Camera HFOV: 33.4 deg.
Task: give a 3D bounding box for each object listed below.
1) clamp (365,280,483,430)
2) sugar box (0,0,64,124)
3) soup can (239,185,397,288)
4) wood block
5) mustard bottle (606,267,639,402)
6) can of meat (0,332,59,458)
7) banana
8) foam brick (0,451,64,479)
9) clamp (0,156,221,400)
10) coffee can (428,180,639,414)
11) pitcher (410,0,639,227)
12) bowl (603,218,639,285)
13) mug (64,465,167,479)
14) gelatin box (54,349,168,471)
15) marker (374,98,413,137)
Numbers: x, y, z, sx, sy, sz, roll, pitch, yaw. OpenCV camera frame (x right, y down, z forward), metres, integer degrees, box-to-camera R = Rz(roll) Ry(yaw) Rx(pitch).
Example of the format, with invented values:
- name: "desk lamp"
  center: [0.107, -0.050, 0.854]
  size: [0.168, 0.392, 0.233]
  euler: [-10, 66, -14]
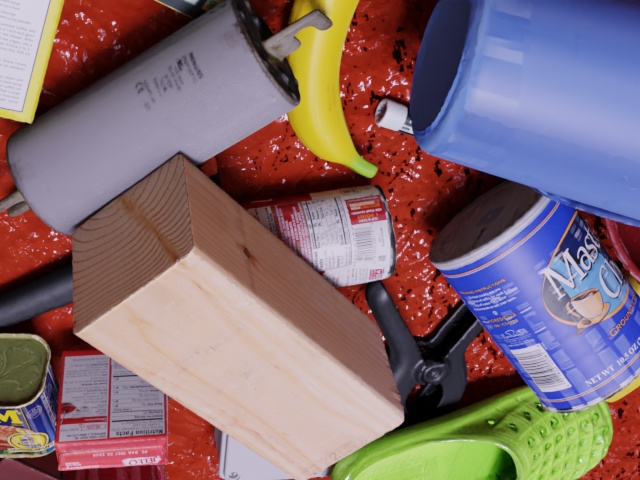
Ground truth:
- name: "clamp"
  center: [0.074, 0.089, 0.828]
  size: [0.120, 0.039, 0.172]
  euler: [7, 118, -19]
- name: "sugar box"
  center: [-0.187, -0.161, 0.599]
  size: [0.093, 0.048, 0.176]
  euler: [13, 115, -21]
- name: "soup can"
  center: [-0.005, 0.001, 0.734]
  size: [0.102, 0.068, 0.068]
  euler: [-9, 124, -9]
- name: "wood block"
  center: [-0.047, 0.055, 0.660]
  size: [0.090, 0.091, 0.205]
  euler: [-34, 129, 17]
- name: "mustard bottle"
  center: [0.278, 0.041, 0.834]
  size: [0.192, 0.058, 0.096]
  euler: [-37, 116, 11]
- name: "can of meat"
  center: [-0.231, 0.110, 0.740]
  size: [0.102, 0.057, 0.084]
  euler: [1, 143, 0]
- name: "banana"
  center: [0.011, -0.129, 0.674]
  size: [0.069, 0.037, 0.198]
  euler: [-8, 125, -21]
- name: "foam brick"
  center: [-0.236, 0.178, 0.804]
  size: [0.053, 0.051, 0.078]
  euler: [35, 110, -31]
- name: "clamp"
  center: [-0.138, 0.019, 0.733]
  size: [0.164, 0.036, 0.210]
  euler: [17, 121, -24]
- name: "coffee can"
  center: [0.158, 0.036, 0.749]
  size: [0.103, 0.103, 0.140]
  euler: [-36, 103, 11]
- name: "pitcher"
  center: [0.177, -0.070, 0.621]
  size: [0.242, 0.145, 0.149]
  euler: [13, 108, -12]
- name: "bowl"
  center: [0.277, -0.028, 0.766]
  size: [0.162, 0.055, 0.162]
  euler: [0, 90, 2]
- name: "mug"
  center: [-0.174, 0.218, 0.827]
  size: [0.117, 0.081, 0.093]
  euler: [-2, 123, -12]
- name: "gelatin box"
  center: [-0.140, 0.114, 0.726]
  size: [0.073, 0.089, 0.030]
  euler: [-3, 130, -7]
- name: "marker"
  center: [0.094, -0.071, 0.740]
  size: [0.121, 0.020, 0.020]
  euler: [16, 117, -22]
